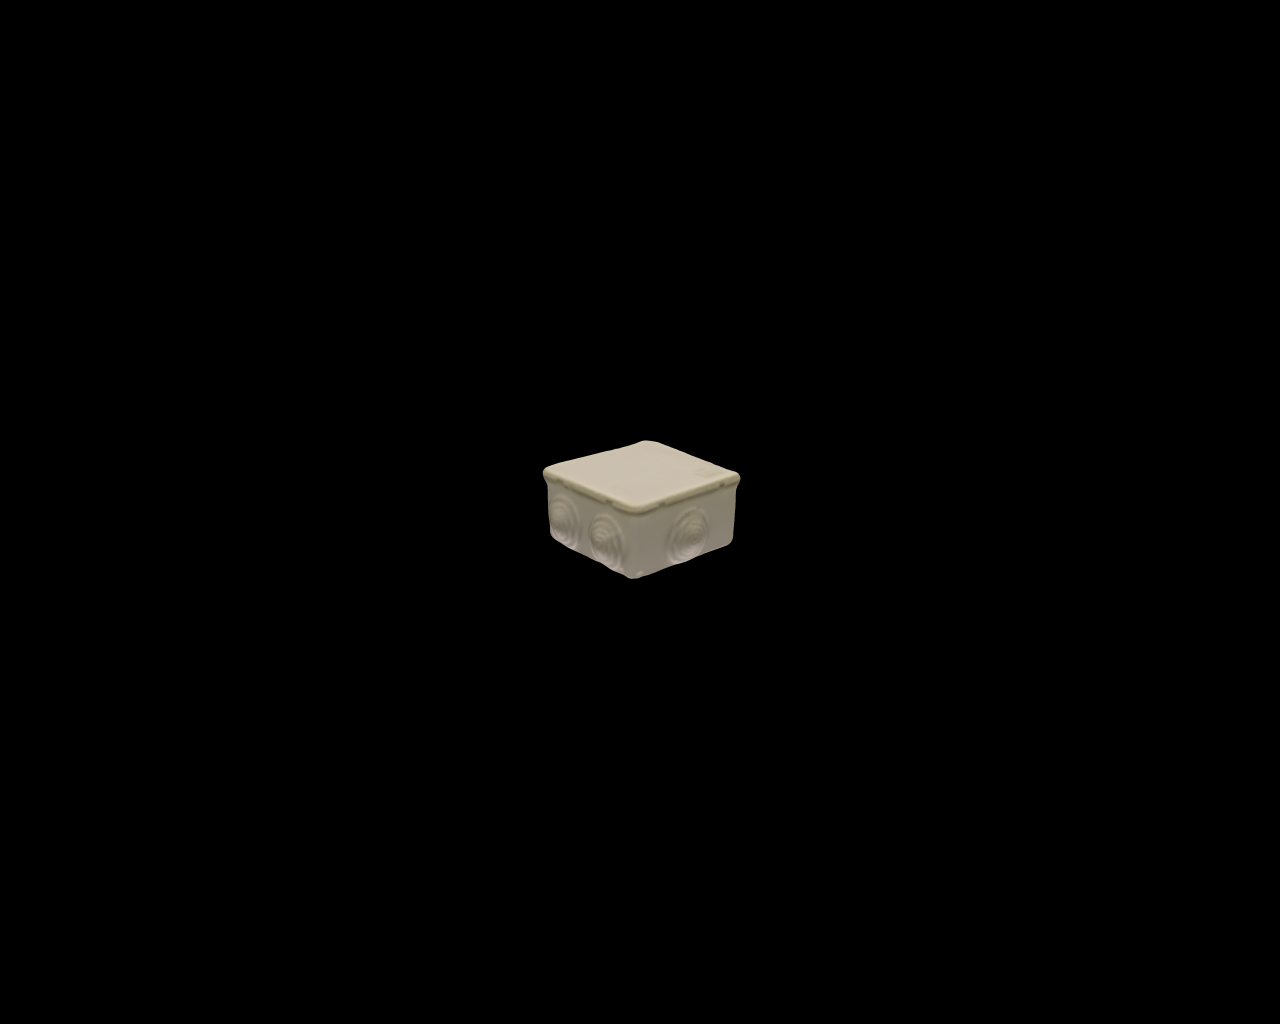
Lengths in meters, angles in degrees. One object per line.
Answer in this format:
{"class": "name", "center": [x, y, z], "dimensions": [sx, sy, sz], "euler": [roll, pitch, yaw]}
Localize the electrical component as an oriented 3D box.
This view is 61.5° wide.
{"class": "electrical component", "center": [0.001, -0.003, 0.650], "dimensions": [0.100, 0.048, 0.100], "euler": [-17, 28, -37]}
